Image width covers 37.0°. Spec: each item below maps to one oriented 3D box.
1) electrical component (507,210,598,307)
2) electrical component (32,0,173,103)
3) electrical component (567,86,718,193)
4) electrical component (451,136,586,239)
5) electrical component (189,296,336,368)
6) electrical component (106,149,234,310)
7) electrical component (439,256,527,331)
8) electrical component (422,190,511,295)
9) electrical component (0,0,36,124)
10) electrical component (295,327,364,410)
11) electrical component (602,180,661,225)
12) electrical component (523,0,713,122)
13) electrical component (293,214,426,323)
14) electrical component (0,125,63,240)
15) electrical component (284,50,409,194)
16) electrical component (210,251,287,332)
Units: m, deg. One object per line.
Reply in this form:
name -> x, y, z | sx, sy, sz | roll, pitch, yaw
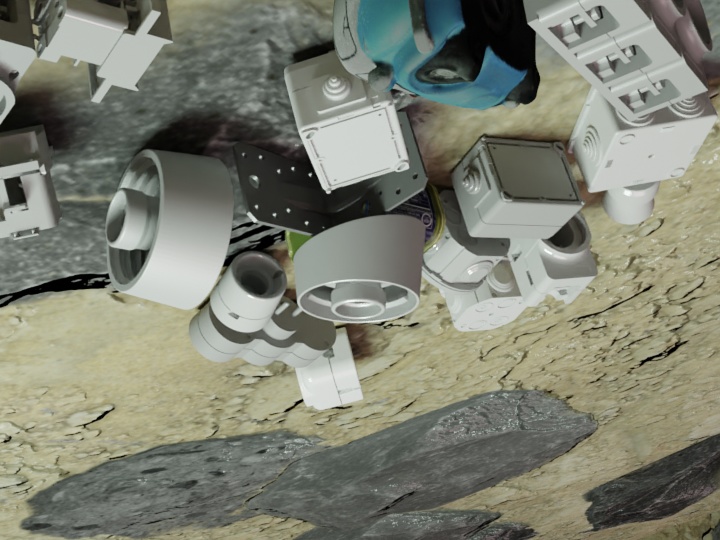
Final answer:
electrical component -> 0.161, -0.022, 0.919 | 0.050, 0.089, 0.055 | -4, 151, -21
electrical component -> -0.144, -0.136, 0.594 | 0.064, 0.042, 0.081 | 10, 144, -35
electrical component -> 0.218, -0.106, 0.833 | 0.100, 0.048, 0.099 | -10, 153, -10
electrical component -> 0.116, -0.062, 0.851 | 0.096, 0.061, 0.061 | 0, 149, -28
electrical component -> -0.077, 0.048, 0.971 | 0.138, 0.052, 0.074 | 8, 145, -39
electrical component -> -0.138, -0.031, 0.733 | 0.060, 0.108, 0.108 | 11, 144, -32
electrical component -> 0.118, 0.020, 1.023 | 0.080, 0.051, 0.080 | -12, 153, -6
electrical component -> 0.080, -0.024, 0.887 | 0.080, 0.080, 0.051 | 6, 141, -36
electrical component -> -0.218, -0.112, 0.584 | 0.050, 0.055, 0.089 | 10, 144, -40
electrical component -> -0.034, 0.103, 1.099 | 0.059, 0.053, 0.095 | -15, 153, -1
electrical component -> 0.231, -0.071, 0.914 | 0.045, 0.045, 0.055 | -15, 153, -1
electrical component -> 0.153, -0.163, 0.636 | 0.062, 0.089, 0.150 | -20, 155, 30
electrical component -> 0.000, 0.000, 0.796 | 0.099, 0.064, 0.099 | 0, 158, 0
electrical component -> -0.214, -0.054, 0.674 | 0.042, 0.063, 0.081 | -11, -165, -6
electrical component -> -0.010, -0.105, 0.702 | 0.062, 0.061, 0.096 | -17, 153, 3
electrical component -> -0.092, 0.017, 0.903 | 0.055, 0.055, 0.047 | 1, 146, -29
